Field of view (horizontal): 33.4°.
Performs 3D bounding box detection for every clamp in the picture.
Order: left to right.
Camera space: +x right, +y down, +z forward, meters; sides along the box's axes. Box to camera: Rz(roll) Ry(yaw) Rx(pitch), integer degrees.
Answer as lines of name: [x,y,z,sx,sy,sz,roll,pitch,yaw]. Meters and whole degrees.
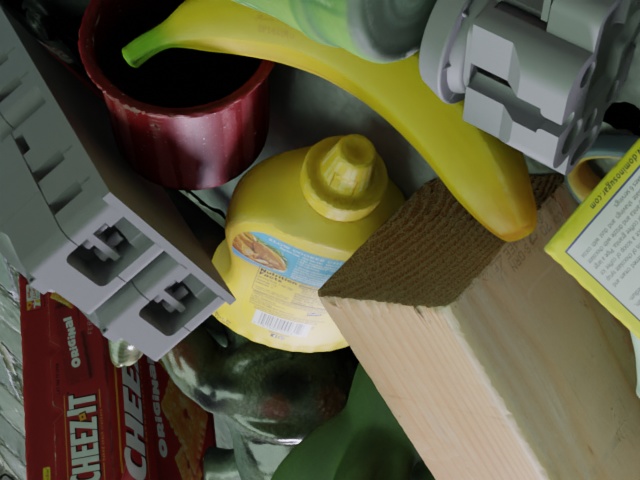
clamp: [-0.150,-0.139,0.617,0.171,0.039,0.120,37,152,18]

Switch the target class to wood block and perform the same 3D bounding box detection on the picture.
wood block: [0.100,0.078,0.497,0.091,0.090,0.206,2,130,54]

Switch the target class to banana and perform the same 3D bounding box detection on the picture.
banana: [0.012,-0.067,0.450,0.198,0.069,0.037,26,180,21]

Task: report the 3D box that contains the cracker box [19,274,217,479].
cracker box: [-0.141,0.127,0.791,0.213,0.072,0.164,58,-159,-65]

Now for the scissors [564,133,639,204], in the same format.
scissors: [0.177,0.018,0.382,0.202,0.016,0.096,28,150,32]

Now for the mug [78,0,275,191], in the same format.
mug: [-0.069,-0.087,0.531,0.081,0.093,0.117,94,158,-63]

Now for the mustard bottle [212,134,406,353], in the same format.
mustard bottle: [-0.004,0.000,0.561,0.096,0.058,0.192,18,153,-5]

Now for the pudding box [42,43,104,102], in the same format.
pudding box: [-0.180,-0.066,0.715,0.090,0.039,0.114,40,120,15]

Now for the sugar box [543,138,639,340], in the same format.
sugar box: [0.166,0.029,0.336,0.176,0.048,0.093,44,137,12]
